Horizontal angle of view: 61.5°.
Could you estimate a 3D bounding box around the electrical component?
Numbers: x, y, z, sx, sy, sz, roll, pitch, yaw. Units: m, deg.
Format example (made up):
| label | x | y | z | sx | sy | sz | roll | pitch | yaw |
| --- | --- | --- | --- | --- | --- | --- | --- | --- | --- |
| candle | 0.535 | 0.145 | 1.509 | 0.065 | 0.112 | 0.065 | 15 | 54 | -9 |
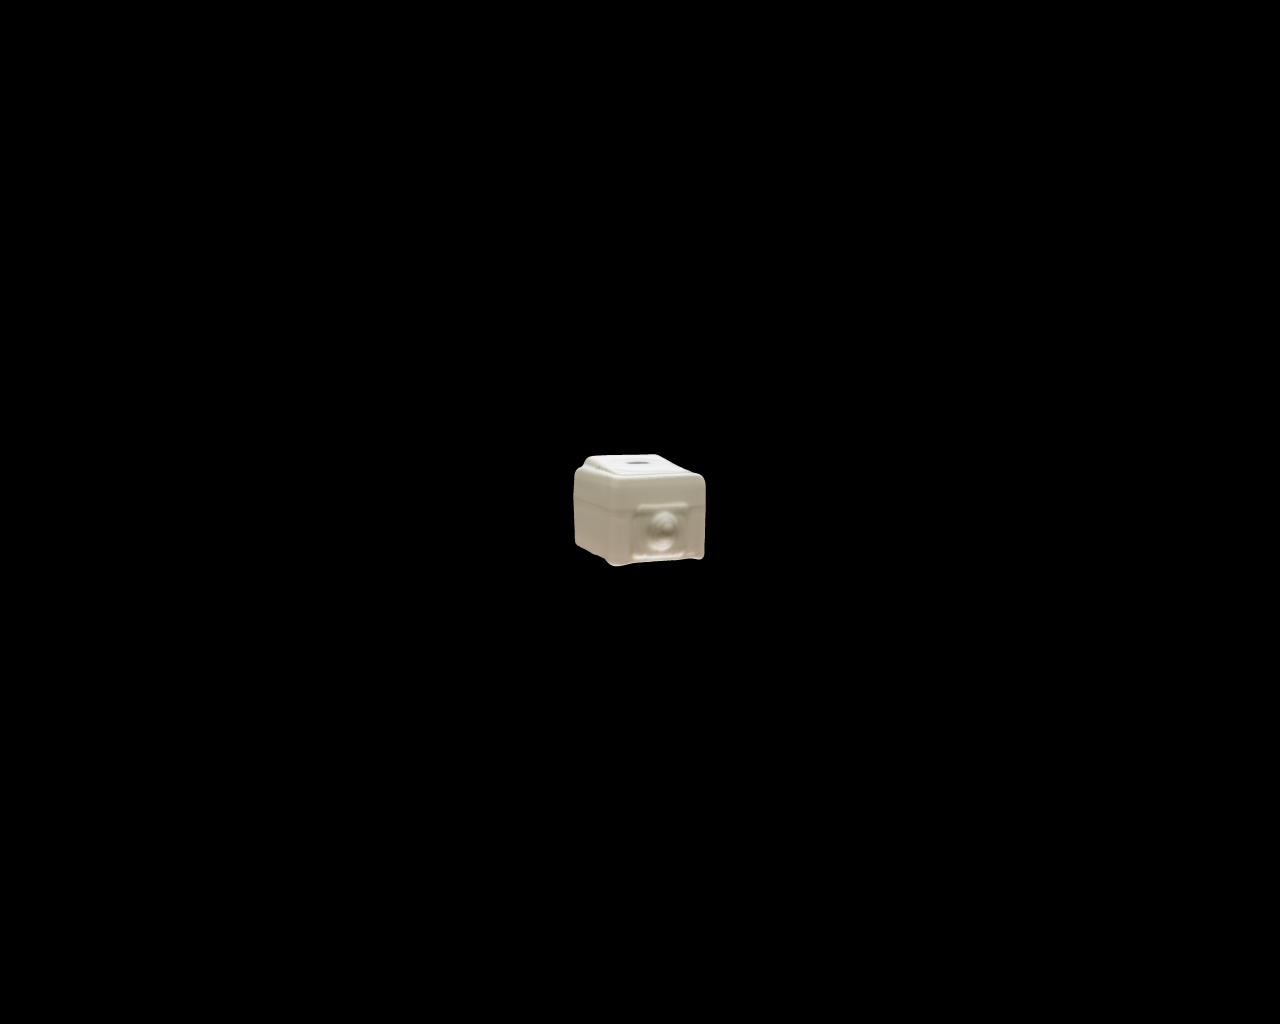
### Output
| label | x | y | z | sx | sy | sz | roll | pitch | yaw |
| --- | --- | --- | --- | --- | --- | --- | --- | --- | --- |
| electrical component | 0.001 | -0.003 | 0.650 | 0.062 | 0.061 | 0.096 | -3 | 8 | -19 |
